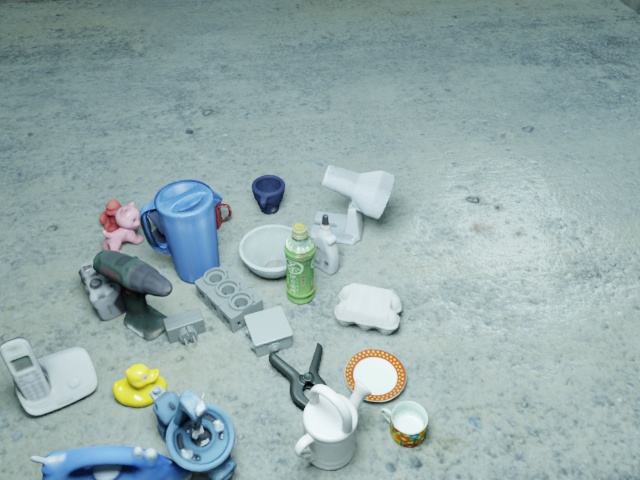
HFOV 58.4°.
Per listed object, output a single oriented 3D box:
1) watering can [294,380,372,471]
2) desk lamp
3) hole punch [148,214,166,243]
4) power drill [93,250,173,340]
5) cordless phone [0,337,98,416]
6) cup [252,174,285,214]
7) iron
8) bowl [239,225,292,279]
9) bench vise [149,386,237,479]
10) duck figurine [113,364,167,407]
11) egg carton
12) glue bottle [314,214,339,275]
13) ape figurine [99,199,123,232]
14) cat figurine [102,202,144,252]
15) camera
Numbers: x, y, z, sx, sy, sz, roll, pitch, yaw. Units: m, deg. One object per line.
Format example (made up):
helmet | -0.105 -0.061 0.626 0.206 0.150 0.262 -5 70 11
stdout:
watering can | 0.022 0.325 1.048 0.100 0.194 0.173 18 46 16
desk lamp | 0.081 -0.093 1.473 0.203 0.214 0.118 8 44 7
hole punch | -0.387 -0.038 1.490 0.101 0.091 0.108 -27 50 -26
power drill | -0.390 0.118 1.243 0.229 0.208 0.076 26 49 24
cordless phone | -0.529 0.247 1.120 0.148 0.185 0.094 -23 49 -23
cup | -0.142 -0.109 1.570 0.091 0.095 0.118 6 44 5
iron | -0.362 0.398 0.999 0.258 0.141 0.118 -6 44 -7
bowl | -0.116 0.041 1.428 0.167 0.075 0.167 1 44 -1
bench vise | -0.245 0.327 1.020 0.207 0.220 0.122 18 46 17
duck figurine | -0.368 0.285 1.156 0.104 0.086 0.077 -5 44 -7
egg carton | 0.111 0.158 1.315 0.150 0.069 0.107 9 44 8
glue bottle | 0.013 0.005 1.398 0.078 0.173 0.037 32 52 28
ape figurine | -0.543 -0.069 1.518 0.077 0.092 0.076 21 47 20
cat figurine | -0.505 -0.036 1.466 0.067 0.118 0.128 25 49 23
camera | -0.481 0.092 1.345 0.137 0.101 0.142 -23 49 -23
